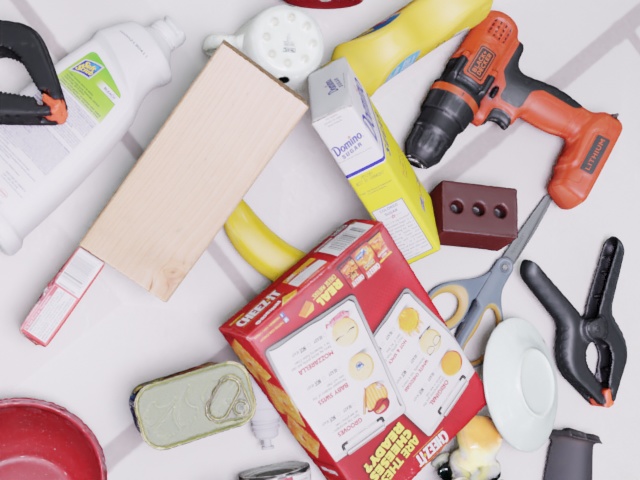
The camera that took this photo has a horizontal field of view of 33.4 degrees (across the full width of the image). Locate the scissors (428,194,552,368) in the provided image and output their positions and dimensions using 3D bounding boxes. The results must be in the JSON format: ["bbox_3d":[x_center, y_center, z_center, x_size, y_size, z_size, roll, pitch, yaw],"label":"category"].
[{"bbox_3d":[0.163,0.027,1.064,0.096,0.016,0.201,23,76,-10],"label":"scissors"}]

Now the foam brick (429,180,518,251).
[{"bbox_3d":[0.146,-0.023,1.038,0.078,0.051,0.053,5,74,-10],"label":"foam brick"}]

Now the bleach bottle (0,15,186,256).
[{"bbox_3d":[-0.213,-0.106,0.943,0.250,0.068,0.102,-44,91,-16],"label":"bleach bottle"}]

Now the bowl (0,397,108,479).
[{"bbox_3d":[-0.253,0.217,0.892,0.161,0.055,0.162,-3,98,-21],"label":"bowl"}]

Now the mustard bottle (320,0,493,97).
[{"bbox_3d":[0.070,-0.185,1.013,0.191,0.096,0.058,-36,96,-15],"label":"mustard bottle"}]

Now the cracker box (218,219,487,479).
[{"bbox_3d":[0.035,0.112,0.965,0.164,0.072,0.213,-41,111,-20],"label":"cracker box"}]

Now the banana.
[{"bbox_3d":[-0.019,0.014,1.002,0.197,0.037,0.069,34,79,-11],"label":"banana"}]

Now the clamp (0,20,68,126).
[{"bbox_3d":[-0.306,-0.153,0.906,0.210,0.036,0.164,40,79,14],"label":"clamp"}]

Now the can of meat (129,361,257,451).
[{"bbox_3d":[-0.115,0.143,0.940,0.102,0.084,0.057,-16,89,-16],"label":"can of meat"}]

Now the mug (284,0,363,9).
[{"bbox_3d":[-0.008,-0.266,1.008,0.117,0.093,0.081,1,90,14],"label":"mug"}]

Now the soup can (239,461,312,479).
[{"bbox_3d":[-0.033,0.257,0.962,0.068,0.069,0.102,-9,87,-16],"label":"soup can"}]

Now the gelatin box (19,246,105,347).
[{"bbox_3d":[-0.224,0.050,0.922,0.030,0.073,0.089,36,78,-9],"label":"gelatin box"}]

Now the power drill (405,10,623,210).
[{"bbox_3d":[0.193,-0.111,1.059,0.187,0.057,0.184,34,77,-9],"label":"power drill"}]

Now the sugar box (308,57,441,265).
[{"bbox_3d":[0.050,-0.070,0.966,0.048,0.093,0.176,-24,123,14],"label":"sugar box"}]

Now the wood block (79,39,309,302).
[{"bbox_3d":[-0.107,-0.062,0.922,0.090,0.090,0.206,35,98,-10],"label":"wood block"}]

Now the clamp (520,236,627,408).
[{"bbox_3d":[0.276,0.081,1.080,0.120,0.039,0.171,-22,98,-14],"label":"clamp"}]
